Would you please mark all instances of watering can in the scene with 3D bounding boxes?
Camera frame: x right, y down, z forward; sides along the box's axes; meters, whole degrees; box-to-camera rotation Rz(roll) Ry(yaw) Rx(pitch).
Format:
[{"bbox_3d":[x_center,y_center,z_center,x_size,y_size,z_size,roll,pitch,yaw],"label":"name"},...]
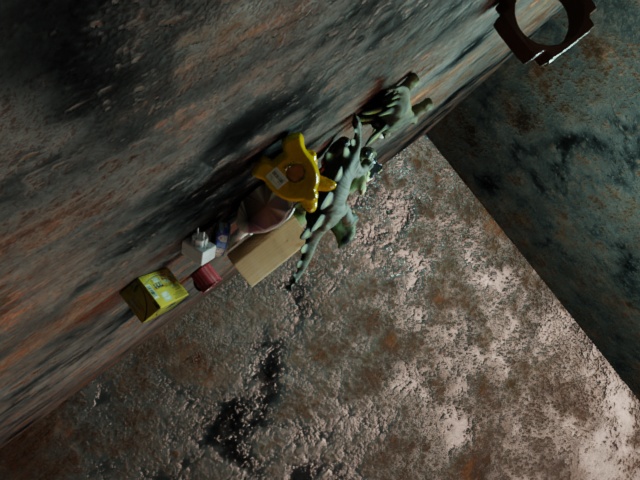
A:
[{"bbox_3d":[-0.160,-0.055,1.318,0.347,0.104,0.225,-39,1,5],"label":"watering can"}]

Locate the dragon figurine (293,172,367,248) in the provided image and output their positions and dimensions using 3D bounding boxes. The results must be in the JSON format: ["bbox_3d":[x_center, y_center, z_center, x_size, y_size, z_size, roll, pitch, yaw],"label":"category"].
[{"bbox_3d":[0.005,-0.077,1.539,0.242,0.416,0.120,37,-22,-3],"label":"dragon figurine"}]

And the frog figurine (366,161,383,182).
[{"bbox_3d":[0.166,-0.316,2.204,0.160,0.139,0.120,14,-25,41],"label":"frog figurine"}]
